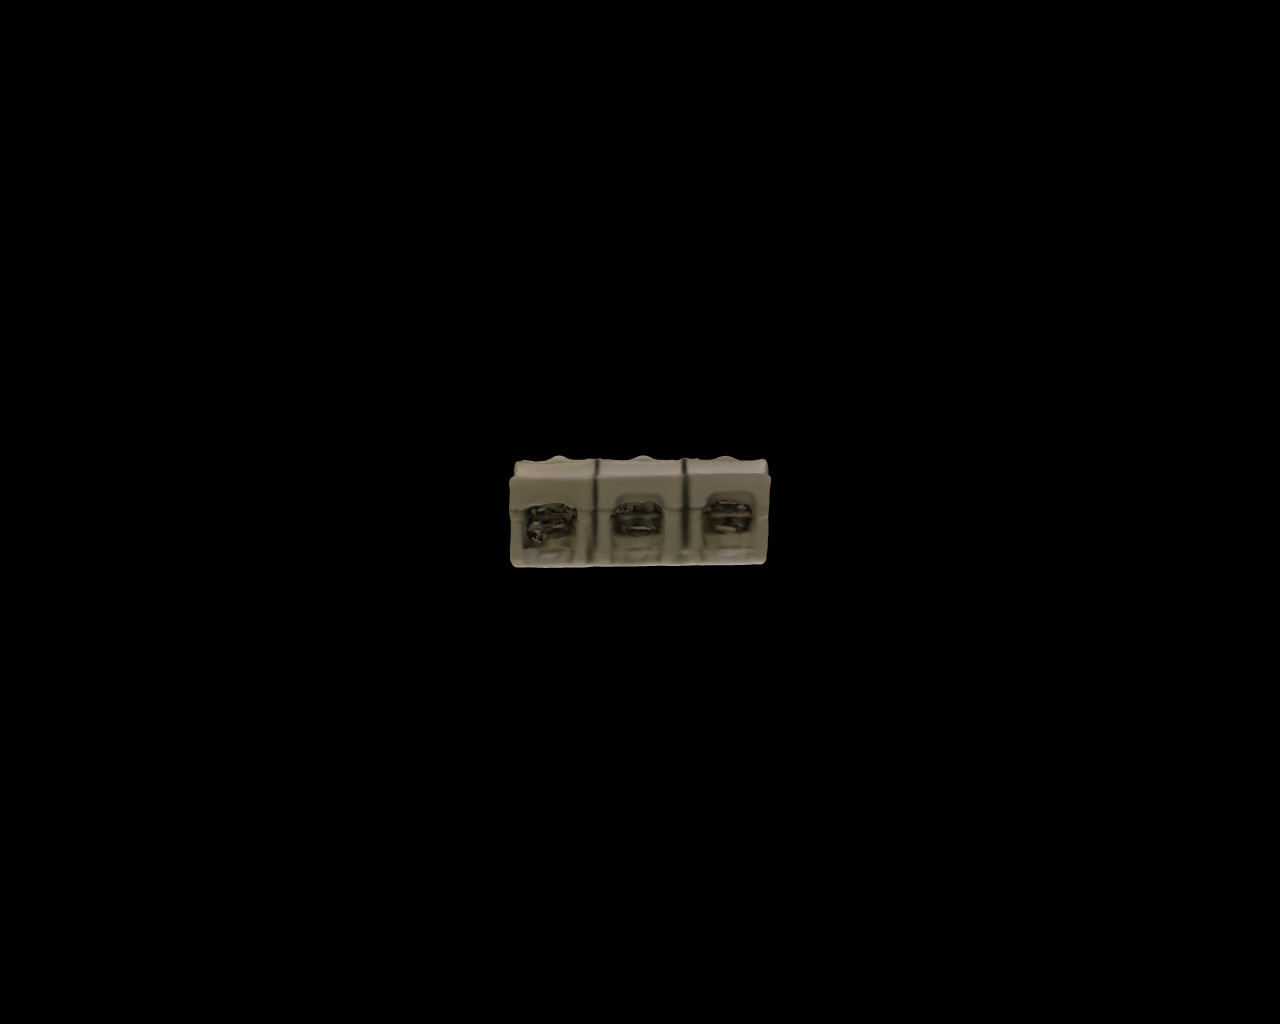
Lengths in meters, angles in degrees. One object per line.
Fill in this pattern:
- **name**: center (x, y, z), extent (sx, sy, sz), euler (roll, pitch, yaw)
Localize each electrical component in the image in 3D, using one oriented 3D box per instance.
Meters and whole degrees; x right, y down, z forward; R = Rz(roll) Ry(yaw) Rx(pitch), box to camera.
- **electrical component**: center (0.001, -0.003, 0.650), extent (0.150, 0.061, 0.089), euler (0, 4, 2)
